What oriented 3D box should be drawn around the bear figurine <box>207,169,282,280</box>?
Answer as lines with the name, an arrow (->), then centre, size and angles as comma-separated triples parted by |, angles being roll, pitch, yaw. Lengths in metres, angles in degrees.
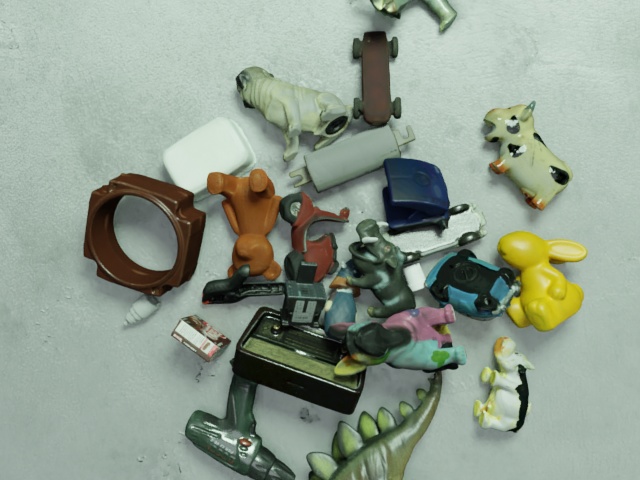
bear figurine -> -0.135, -0.022, 0.989 | 0.120, 0.132, 0.195 | 1, 84, 14

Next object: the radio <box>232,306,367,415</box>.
radio -> -0.029, 0.211, 0.968 | 0.230, 0.131, 0.073 | 19, 125, 4

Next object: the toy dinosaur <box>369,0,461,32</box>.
toy dinosaur -> 0.227, -0.536, 0.977 | 0.192, 0.131, 0.405 | 38, 86, 3

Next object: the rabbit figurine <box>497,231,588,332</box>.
rabbit figurine -> 0.390, 0.056, 0.950 | 0.162, 0.122, 0.173 | -30, 87, -1

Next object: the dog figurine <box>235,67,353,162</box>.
dog figurine -> -0.048, -0.265, 1.007 | 0.172, 0.121, 0.191 | -20, 67, -29

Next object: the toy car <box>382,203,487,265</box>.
toy car -> 0.209, -0.009, 0.997 | 0.202, 0.056, 0.073 | -19, 81, 3

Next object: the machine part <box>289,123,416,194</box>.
machine part -> 0.060, -0.151, 0.998 | 0.243, 0.079, 0.079 | -20, 88, 3

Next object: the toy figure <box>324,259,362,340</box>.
toy figure -> 0.043, 0.105, 0.991 | 0.058, 0.064, 0.154 | -6, 53, 29

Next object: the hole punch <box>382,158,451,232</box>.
hole punch -> 0.170, -0.088, 0.961 | 0.116, 0.092, 0.142 | -10, 51, 6

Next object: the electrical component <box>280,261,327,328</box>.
electrical component -> -0.026, 0.099, 0.961 | 0.075, 0.048, 0.119 | 8, 124, -16

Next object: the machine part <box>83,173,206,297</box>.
machine part -> -0.325, -0.009, 0.993 | 0.202, 0.087, 0.200 | 17, 109, 3

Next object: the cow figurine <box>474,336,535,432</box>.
cow figurine -> 0.346, 0.263, 0.975 | 0.098, 0.068, 0.167 | 14, 94, -1

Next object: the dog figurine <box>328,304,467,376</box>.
dog figurine -> 0.127, 0.179, 0.929 | 0.219, 0.191, 0.108 | -7, 72, 0

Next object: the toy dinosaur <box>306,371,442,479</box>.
toy dinosaur -> 0.091, 0.413, 0.954 | 0.471, 0.105, 0.199 | -42, 66, -10

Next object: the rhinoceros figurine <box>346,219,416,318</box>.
rhinoceros figurine -> 0.108, 0.054, 0.958 | 0.112, 0.073, 0.190 | -14, 109, 39

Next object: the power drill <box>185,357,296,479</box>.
power drill -> -0.125, 0.336, 1.011 | 0.232, 0.086, 0.207 | 19, 98, 7

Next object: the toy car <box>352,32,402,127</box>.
toy car -> 0.104, -0.300, 0.997 | 0.089, 0.053, 0.202 | -3, 68, 6

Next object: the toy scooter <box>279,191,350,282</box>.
toy scooter -> -0.002, -0.003, 1.002 | 0.135, 0.075, 0.183 | -10, 103, -24

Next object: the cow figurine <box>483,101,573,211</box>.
cow figurine -> 0.372, -0.162, 0.972 | 0.127, 0.085, 0.195 | -43, 85, 8

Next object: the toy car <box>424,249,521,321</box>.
toy car -> 0.279, 0.093, 0.962 | 0.162, 0.102, 0.109 | 21, 62, 43
